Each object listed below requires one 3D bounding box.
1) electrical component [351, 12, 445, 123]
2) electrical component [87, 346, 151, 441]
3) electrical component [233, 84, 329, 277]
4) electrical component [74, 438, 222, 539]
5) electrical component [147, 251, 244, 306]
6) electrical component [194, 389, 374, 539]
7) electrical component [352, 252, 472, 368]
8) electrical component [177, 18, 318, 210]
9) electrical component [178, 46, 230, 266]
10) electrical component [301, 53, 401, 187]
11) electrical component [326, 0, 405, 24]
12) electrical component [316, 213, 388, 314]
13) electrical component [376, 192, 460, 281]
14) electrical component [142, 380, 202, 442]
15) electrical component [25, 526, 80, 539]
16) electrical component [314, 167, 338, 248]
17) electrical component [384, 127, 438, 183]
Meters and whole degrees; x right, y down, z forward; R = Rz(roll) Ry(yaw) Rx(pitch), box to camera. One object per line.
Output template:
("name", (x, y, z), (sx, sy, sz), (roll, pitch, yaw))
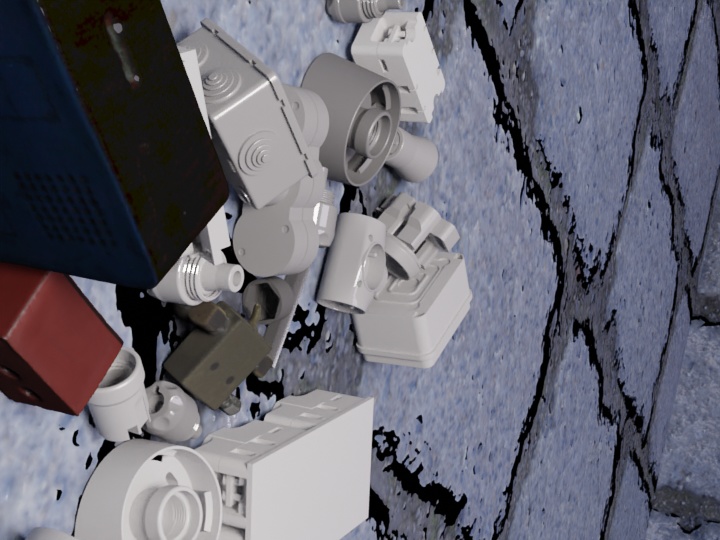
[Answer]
("electrical component", (0.030, -0.174, 0.924), (0.050, 0.056, 0.089), (-67, 150, -28))
("electrical component", (-0.148, 0.075, 0.650), (0.040, 0.040, 0.046), (-55, 149, -43))
("electrical component", (-0.064, -0.064, 0.765), (0.074, 0.052, 0.138), (-5, 101, -64))
("electrical component", (-0.137, 0.159, 0.692), (0.099, 0.064, 0.099), (10, 78, -55))
("electrical component", (-0.105, 0.002, 0.689), (0.043, 0.062, 0.043), (-27, 121, -59))
("electrical component", (-0.059, 0.166, 0.829), (0.186, 0.060, 0.105), (-17, 112, -62))
("electrical component", (0.049, 0.035, 0.996), (0.113, 0.078, 0.057), (-51, 137, -47))
("electrical component", (-0.080, -0.096, 0.676), (0.048, 0.100, 0.099), (-37, 140, -12))
("electrical component", (-0.123, -0.065, 0.625), (0.063, 0.079, 0.121), (-23, 121, -29))
("electrical component", (-0.011, -0.120, 0.875), (0.099, 0.064, 0.099), (-47, 150, -39))
("electrical component", (0.006, -0.214, 0.857), (0.035, 0.061, 0.035), (-27, 121, -59))
("electrical component", (0.000, 0.000, 0.923), (0.079, 0.044, 0.077), (38, 63, -61))
("electrical component", (0.042, -0.028, 0.973), (0.057, 0.078, 0.058), (-51, 145, -14))
("electrical component", (-0.123, 0.097, 0.712), (0.061, 0.035, 0.035), (55, 49, -58))
("electrical component", (-0.156, 0.199, 0.593), (0.060, 0.108, 0.108), (-56, 144, -33))
("electrical component", (-0.038, -0.050, 0.834), (0.043, 0.043, 0.062), (20, 77, -64))
("electrical component", (0.038, -0.108, 0.976), (0.065, 0.044, 0.044), (19, 79, -59))
